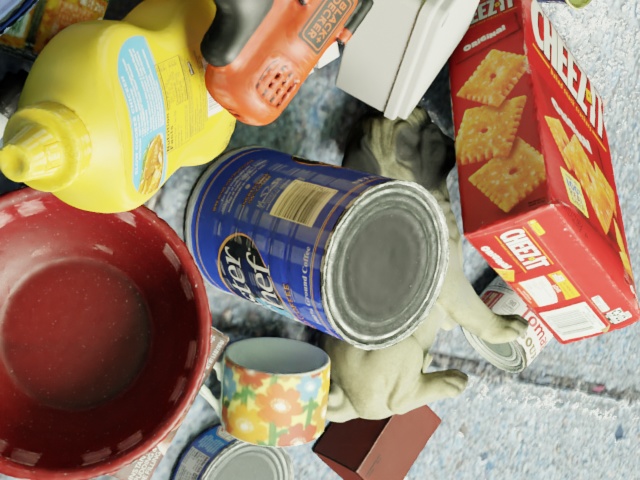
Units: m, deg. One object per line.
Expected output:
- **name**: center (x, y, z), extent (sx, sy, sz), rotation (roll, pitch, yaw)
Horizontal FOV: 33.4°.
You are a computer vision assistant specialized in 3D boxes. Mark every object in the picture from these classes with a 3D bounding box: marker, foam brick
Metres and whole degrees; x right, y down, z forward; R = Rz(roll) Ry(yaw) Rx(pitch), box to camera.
- **marker**: center (-0.193, -0.042, 0.577), extent (0.020, 0.020, 0.121), rotation (43, 74, -40)
- **foam brick**: center (0.044, 0.149, 0.816), extent (0.078, 0.051, 0.053), rotation (-53, 129, -16)

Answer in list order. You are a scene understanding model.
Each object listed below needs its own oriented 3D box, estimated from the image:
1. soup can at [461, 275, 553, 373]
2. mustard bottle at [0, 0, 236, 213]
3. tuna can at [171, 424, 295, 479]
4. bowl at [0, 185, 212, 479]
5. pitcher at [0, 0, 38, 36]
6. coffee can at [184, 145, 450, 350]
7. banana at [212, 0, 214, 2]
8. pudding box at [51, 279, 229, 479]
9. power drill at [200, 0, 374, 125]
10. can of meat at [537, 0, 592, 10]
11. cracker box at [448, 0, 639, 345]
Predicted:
- **soup can**: center (0.174, 0.053, 0.891), extent (0.102, 0.069, 0.068), rotation (-44, 126, -22)
- **mustard bottle**: center (-0.103, -0.067, 0.551), extent (0.191, 0.058, 0.096), rotation (-48, 138, -62)
- **tuna can**: center (-0.061, 0.171, 0.742), extent (0.085, 0.034, 0.086), rotation (-13, 110, -38)
- **bowl**: center (-0.140, 0.051, 0.594), extent (0.162, 0.055, 0.162), rotation (0, 83, -3)
- **pitcher**: center (-0.200, -0.130, 0.476), extent (0.149, 0.145, 0.243), rotation (2, 110, 3)
- **coffee can**: center (-0.004, 0.001, 0.671), extent (0.102, 0.141, 0.103), rotation (-13, 110, -38)
- **banana**: center (-0.018, -0.141, 0.627), extent (0.069, 0.198, 0.037), rotation (66, 19, 1)
- **pudding box**: center (-0.122, 0.087, 0.662), extent (0.090, 0.039, 0.113), rotation (36, 78, -40)
- **power drill**: center (-0.033, -0.172, 0.519), extent (0.187, 0.057, 0.184), rotation (37, 84, -41)
- **can of meat**: center (0.176, -0.223, 0.803), extent (0.102, 0.084, 0.057), rotation (-50, 129, -19)
- **cracker box**: center (0.161, -0.057, 0.771), extent (0.164, 0.072, 0.213), rotation (42, 38, -42)
